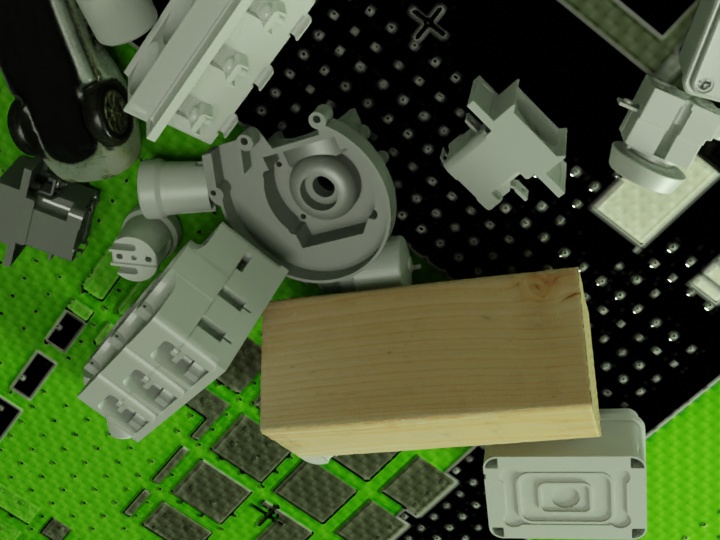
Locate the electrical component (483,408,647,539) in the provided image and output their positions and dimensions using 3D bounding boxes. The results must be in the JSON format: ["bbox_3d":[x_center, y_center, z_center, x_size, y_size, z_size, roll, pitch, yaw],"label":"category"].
[{"bbox_3d":[0.147,0.144,0.768,0.113,0.057,0.078,-2,119,12],"label":"electrical component"}]

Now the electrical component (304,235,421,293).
[{"bbox_3d":[0.000,0.000,0.721,0.078,0.040,0.040,-6,118,14],"label":"electrical component"}]

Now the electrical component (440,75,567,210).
[{"bbox_3d":[0.088,-0.074,0.661,0.081,0.042,0.064,43,119,-14],"label":"electrical component"}]

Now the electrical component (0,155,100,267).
[{"bbox_3d":[-0.215,-0.040,0.738,0.064,0.042,0.081,20,122,-6],"label":"electrical component"}]

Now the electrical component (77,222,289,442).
[{"bbox_3d":[-0.124,0.041,0.713,0.062,0.089,0.150,38,141,-11],"label":"electrical component"}]

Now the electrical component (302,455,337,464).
[{"bbox_3d":[-0.028,0.115,0.790,0.040,0.046,0.040,5,120,8],"label":"electrical component"}]

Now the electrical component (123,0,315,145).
[{"bbox_3d":[-0.084,-0.138,0.642,0.063,0.078,0.121,24,124,-29],"label":"electrical component"}]

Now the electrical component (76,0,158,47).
[{"bbox_3d":[-0.149,-0.168,0.630,0.040,0.040,0.078,-9,134,15],"label":"electrical component"}]

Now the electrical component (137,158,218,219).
[{"bbox_3d":[-0.120,-0.054,0.713,0.046,0.040,0.040,-2,119,6],"label":"electrical component"}]

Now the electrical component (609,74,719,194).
[{"bbox_3d":[0.180,-0.079,0.640,0.066,0.048,0.055,23,114,-3],"label":"electrical component"}]

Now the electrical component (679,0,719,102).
[{"bbox_3d":[0.245,-0.140,0.586,0.109,0.056,0.108,15,121,2],"label":"electrical component"}]

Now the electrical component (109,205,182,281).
[{"bbox_3d":[-0.148,-0.018,0.735,0.040,0.046,0.040,5,120,8],"label":"electrical component"}]

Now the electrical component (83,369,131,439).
[{"bbox_3d":[-0.177,0.091,0.805,0.045,0.045,0.055,-12,116,17],"label":"electrical component"}]
